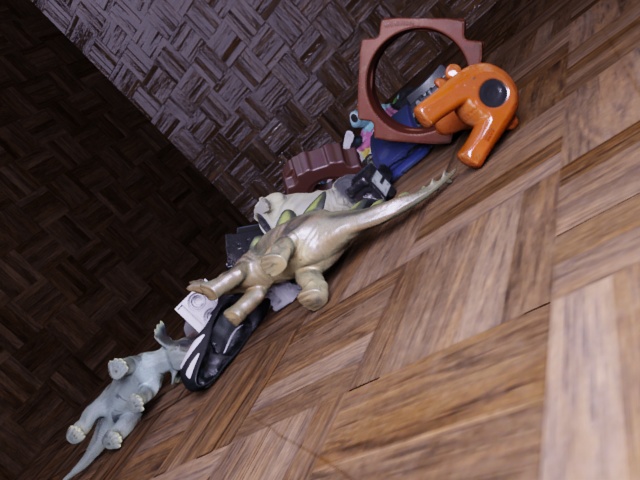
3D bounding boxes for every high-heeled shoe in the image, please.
[{"bbox_3d":[-0.144,0.144,0.911,0.249,0.086,0.145,-50,13,-8],"label":"high-heeled shoe"}]

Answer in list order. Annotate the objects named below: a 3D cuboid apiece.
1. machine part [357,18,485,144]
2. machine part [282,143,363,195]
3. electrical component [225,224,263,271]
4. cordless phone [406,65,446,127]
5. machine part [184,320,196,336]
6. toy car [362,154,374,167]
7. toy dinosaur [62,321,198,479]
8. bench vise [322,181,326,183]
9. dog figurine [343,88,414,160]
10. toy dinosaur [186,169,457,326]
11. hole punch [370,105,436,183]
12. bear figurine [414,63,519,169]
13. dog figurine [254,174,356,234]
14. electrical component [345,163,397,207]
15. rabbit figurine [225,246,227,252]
[{"bbox_3d":[0.169,-0.270,0.917,0.202,0.200,0.087,7,20,16],"label":"machine part"},{"bbox_3d":[0.011,-0.115,1.078,0.179,0.179,0.056,-38,50,33],"label":"machine part"},{"bbox_3d":[-0.168,0.022,1.290,0.115,0.058,0.134,-10,45,-2],"label":"electrical component"},{"bbox_3d":[0.259,-0.286,1.144,0.146,0.088,0.184,-41,20,24],"label":"cordless phone"},{"bbox_3d":[-0.224,0.167,1.154,0.243,0.079,0.079,-36,12,45],"label":"machine part"},{"bbox_3d":[0.074,-0.116,1.204,0.202,0.053,0.089,-48,-1,-2],"label":"toy car"},{"bbox_3d":[-0.389,0.317,1.107,0.405,0.131,0.192,-46,-4,16],"label":"toy dinosaur"},{"bbox_3d":[-0.011,-0.150,1.519,0.240,0.129,0.224,-42,7,-33],"label":"bench vise"},{"bbox_3d":[0.172,-0.271,1.306,0.219,0.109,0.191,-30,-31,-34],"label":"dog figurine"},{"bbox_3d":[-0.022,0.008,0.805,0.472,0.105,0.198,-17,29,30],"label":"toy dinosaur"},{"bbox_3d":[0.157,-0.187,1.051,0.142,0.092,0.116,-36,18,32],"label":"hole punch"},{"bbox_3d":[0.196,-0.179,0.759,0.132,0.120,0.196,-48,7,1],"label":"bear figurine"},{"bbox_3d":[-0.015,-0.068,1.023,0.190,0.173,0.121,-37,-39,-25],"label":"dog figurine"},{"bbox_3d":[0.095,-0.095,0.951,0.048,0.074,0.119,-39,15,29],"label":"electrical component"},{"bbox_3d":[-0.147,0.035,1.396,0.162,0.121,0.173,-35,23,-1],"label":"rabbit figurine"}]
